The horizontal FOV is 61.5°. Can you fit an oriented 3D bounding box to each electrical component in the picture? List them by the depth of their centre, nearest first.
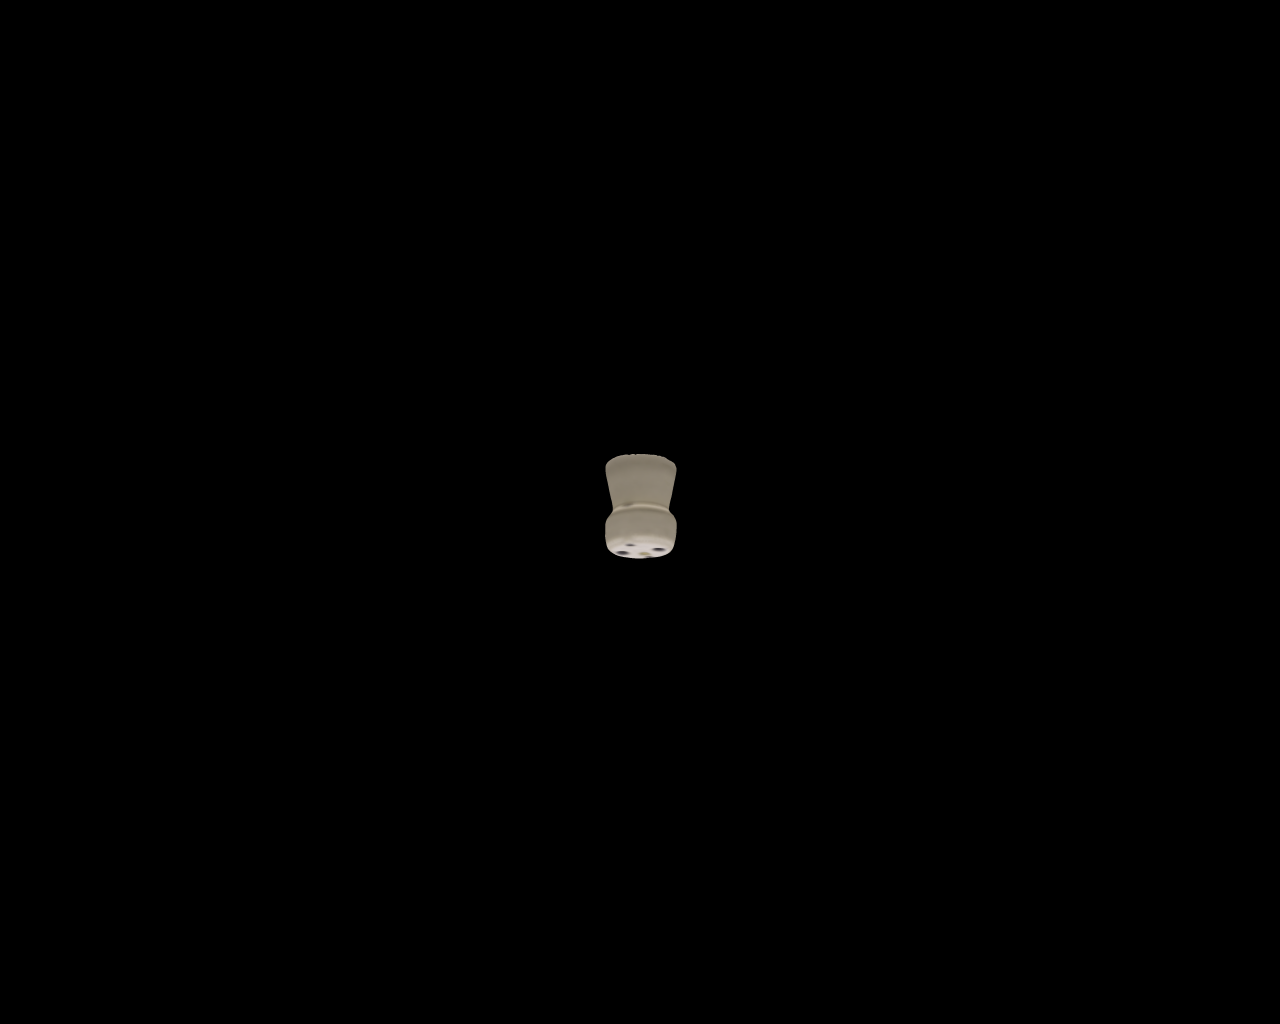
[{"bbox_3d":[0.001,-0.003,0.650,0.045,0.055,0.044,0,-18,0],"label":"electrical component"}]
